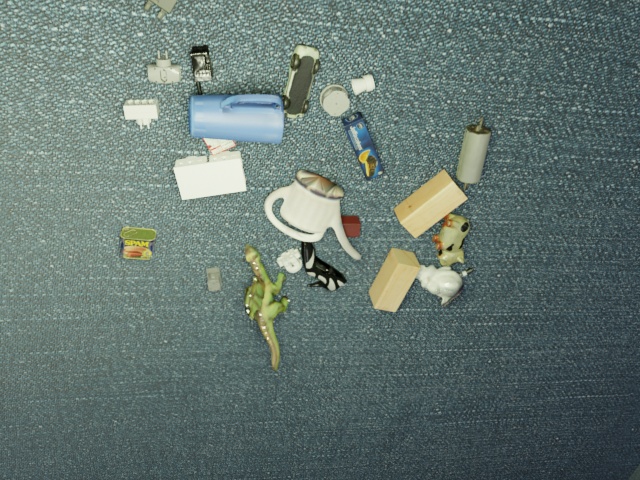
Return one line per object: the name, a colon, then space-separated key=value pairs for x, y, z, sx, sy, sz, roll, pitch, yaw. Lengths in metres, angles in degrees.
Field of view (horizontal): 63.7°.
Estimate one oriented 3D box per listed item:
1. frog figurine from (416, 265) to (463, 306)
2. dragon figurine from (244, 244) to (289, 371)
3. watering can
frog figurine: x=0.420 y=0.136 z=1.814 sx=0.159 sy=0.140 sz=0.121 roll=47 pitch=148 yaw=-1
dragon figurine: x=-0.192 y=0.215 z=1.646 sx=0.122 sy=0.415 sz=0.241 roll=-12 pitch=165 yaw=16
watering can: x=0.005 y=-0.080 z=1.581 sx=0.347 sy=0.106 sz=0.220 roll=23 pitch=118 yaw=-7
